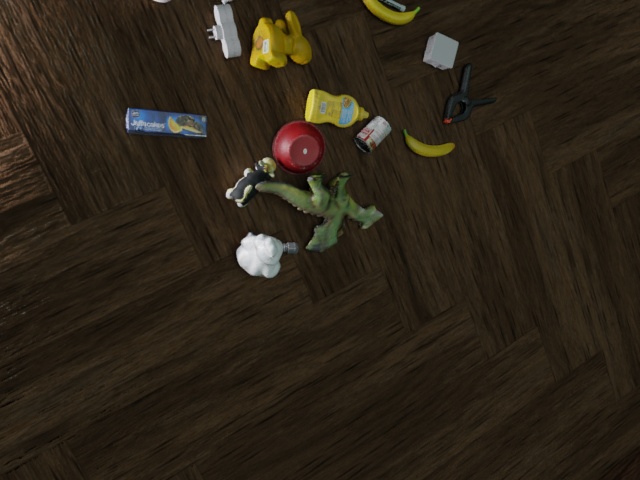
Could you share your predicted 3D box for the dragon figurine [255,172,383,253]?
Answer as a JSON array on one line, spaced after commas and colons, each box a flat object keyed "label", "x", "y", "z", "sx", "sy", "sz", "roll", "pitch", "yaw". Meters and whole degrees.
[{"label": "dragon figurine", "x": 0.005, "y": -0.076, "z": 1.501, "sx": 0.412, "sy": 0.123, "sz": 0.240, "roll": -9, "pitch": 107, "yaw": -26}]

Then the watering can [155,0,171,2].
[{"label": "watering can", "x": -0.405, "y": -0.772, "z": 1.259, "sx": 0.226, "sy": 0.105, "sz": 0.340, "roll": -31, "pitch": 130, "yaw": -20}]

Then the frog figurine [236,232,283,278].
[{"label": "frog figurine", "x": -0.158, "y": 0.046, "z": 1.417, "sx": 0.123, "sy": 0.160, "sz": 0.136, "roll": -33, "pitch": 106, "yaw": -14}]
